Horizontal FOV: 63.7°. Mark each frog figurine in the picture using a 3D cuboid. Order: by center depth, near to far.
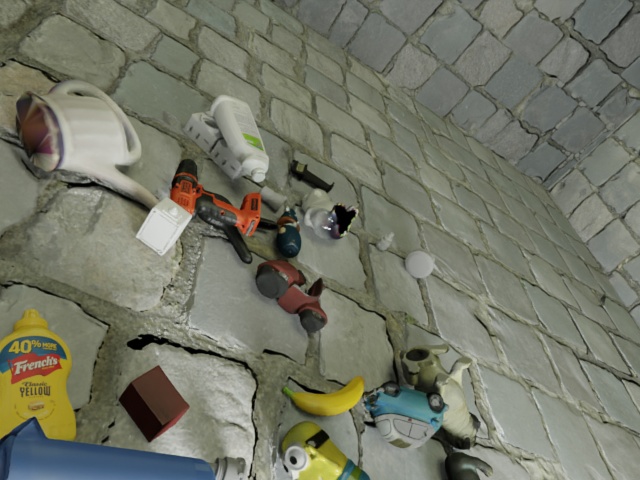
[{"bbox_3d":[0.004,-0.068,1.349,0.160,0.121,0.138,17,23,38],"label":"frog figurine"}]

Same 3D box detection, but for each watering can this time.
[{"bbox_3d":[-0.432,-0.171,0.983,0.226,0.102,0.351,-14,70,-54],"label":"watering can"}]
